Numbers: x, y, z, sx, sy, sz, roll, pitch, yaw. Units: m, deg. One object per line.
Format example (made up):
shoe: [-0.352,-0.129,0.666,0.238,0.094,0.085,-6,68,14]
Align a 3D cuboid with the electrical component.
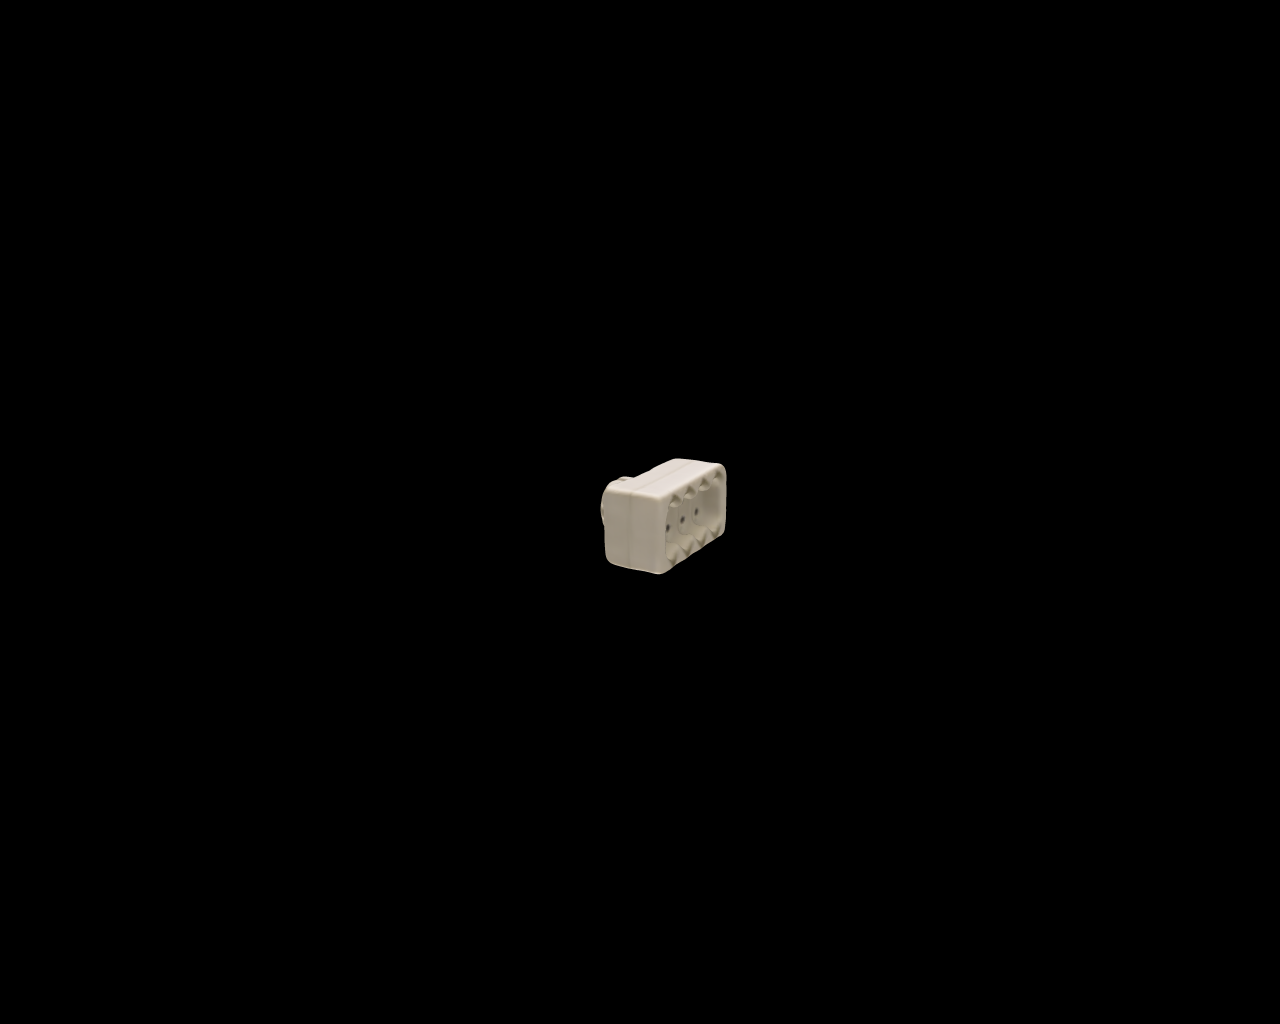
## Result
electrical component: [0.001,-0.003,0.650,0.076,0.047,0.083,11,21,30]
